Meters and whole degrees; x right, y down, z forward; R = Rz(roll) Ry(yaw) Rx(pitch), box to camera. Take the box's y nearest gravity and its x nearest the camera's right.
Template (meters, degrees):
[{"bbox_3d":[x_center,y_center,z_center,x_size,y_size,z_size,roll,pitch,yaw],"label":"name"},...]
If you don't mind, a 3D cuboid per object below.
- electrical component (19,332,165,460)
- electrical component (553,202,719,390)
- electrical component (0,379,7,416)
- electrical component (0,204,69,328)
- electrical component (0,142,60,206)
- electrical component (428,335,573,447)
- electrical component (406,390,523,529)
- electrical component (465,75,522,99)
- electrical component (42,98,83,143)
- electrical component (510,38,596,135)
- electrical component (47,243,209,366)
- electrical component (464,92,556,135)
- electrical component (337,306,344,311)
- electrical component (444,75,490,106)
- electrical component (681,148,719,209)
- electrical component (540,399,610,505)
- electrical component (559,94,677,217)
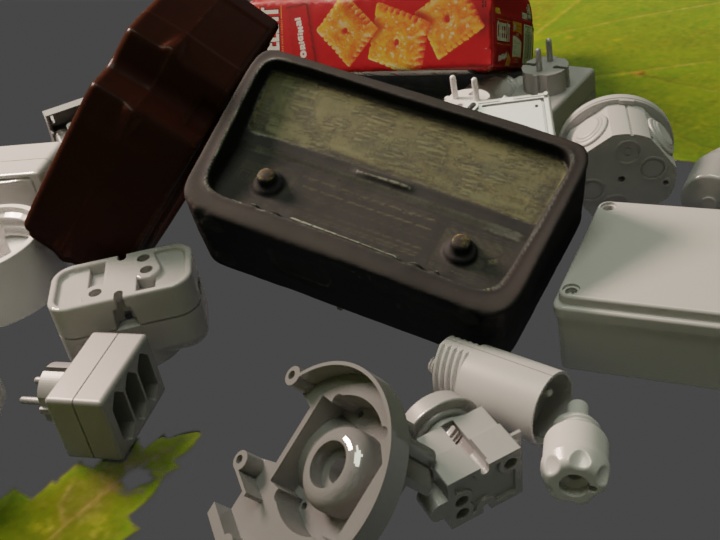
[{"bbox_3d":[-0.172,0.076,0.664,0.077,0.047,0.065,1,36,17],"label":"electrical component"},{"bbox_3d":[0.182,0.013,0.638,0.109,0.056,0.108,6,38,25],"label":"electrical component"},{"bbox_3d":[-0.263,0.086,0.665,0.062,0.061,0.096,-8,34,6],"label":"electrical component"},{"bbox_3d":[-0.282,-0.009,0.810,0.108,0.060,0.108,-9,34,6],"label":"electrical component"},{"bbox_3d":[-0.277,-0.064,0.889,0.096,0.061,0.061,-3,35,13],"label":"electrical component"},{"bbox_3d":[0.073,0.065,0.606,0.081,0.043,0.043,18,44,37],"label":"electrical component"},{"bbox_3d":[0.051,0.096,0.567,0.066,0.048,0.055,-24,43,-17],"label":"electrical component"},{"bbox_3d":[0.116,-0.143,0.901,0.062,0.043,0.043,-30,38,-27],"label":"electrical component"},{"bbox_3d":[-0.207,-0.124,0.948,0.121,0.078,0.063,-22,64,-15],"label":"electrical component"},{"bbox_3d":[0.151,-0.148,0.867,0.047,0.075,0.083,14,41,33],"label":"electrical component"},{"bbox_3d":[-0.151,0.027,0.718,0.095,0.059,0.053,-13,34,-1],"label":"electrical component"},{"bbox_3d":[0.109,-0.080,0.769,0.062,0.061,0.096,-6,61,8],"label":"electrical component"},{"bbox_3d":[0.000,0.000,0.722,0.066,0.047,0.076,-4,40,11],"label":"electrical component"},{"bbox_3d":[0.085,-0.117,0.842,0.083,0.075,0.047,12,40,32],"label":"electrical component"},{"bbox_3d":[0.250,-0.064,0.744,0.040,0.040,0.078,9,38,28],"label":"electrical component"},{"bbox_3d":[0.113,0.091,0.564,0.035,0.035,0.061,-2,32,15],"label":"electrical component"},{"bbox_3d":[0.181,-0.078,0.753,0.080,0.080,0.051,-5,39,10],"label":"electrical component"}]
